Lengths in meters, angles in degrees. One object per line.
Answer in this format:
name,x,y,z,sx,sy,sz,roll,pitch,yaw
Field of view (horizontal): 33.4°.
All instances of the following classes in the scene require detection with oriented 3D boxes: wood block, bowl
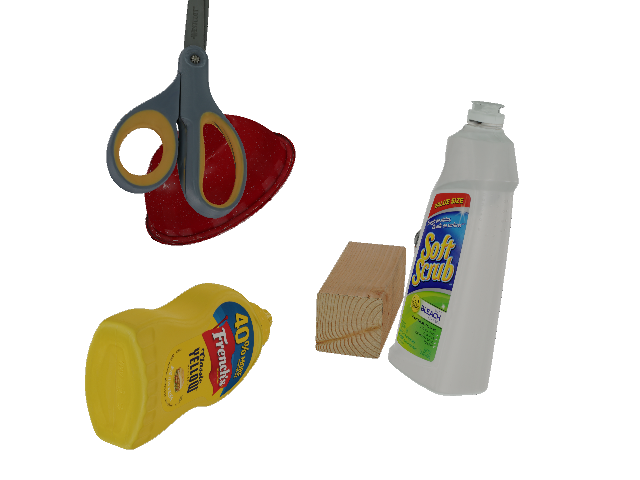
wood block,0.061,0.080,1.517,0.091,0.090,0.206,6,21,11
bowl,-0.107,-0.069,1.001,0.162,0.055,0.162,-22,34,15

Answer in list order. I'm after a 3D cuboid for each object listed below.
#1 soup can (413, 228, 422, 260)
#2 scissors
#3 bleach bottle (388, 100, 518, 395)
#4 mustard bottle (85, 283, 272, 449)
soup can,0.146,0.041,1.303,0.068,0.102,0.068,0,37,0
scissors,-0.099,-0.106,0.682,0.096,0.202,0.016,-6,-20,-24
bleach bottle,0.122,0.003,0.936,0.068,0.251,0.103,1,14,-27
mustard bottle,-0.097,0.084,0.822,0.058,0.096,0.191,12,17,28
